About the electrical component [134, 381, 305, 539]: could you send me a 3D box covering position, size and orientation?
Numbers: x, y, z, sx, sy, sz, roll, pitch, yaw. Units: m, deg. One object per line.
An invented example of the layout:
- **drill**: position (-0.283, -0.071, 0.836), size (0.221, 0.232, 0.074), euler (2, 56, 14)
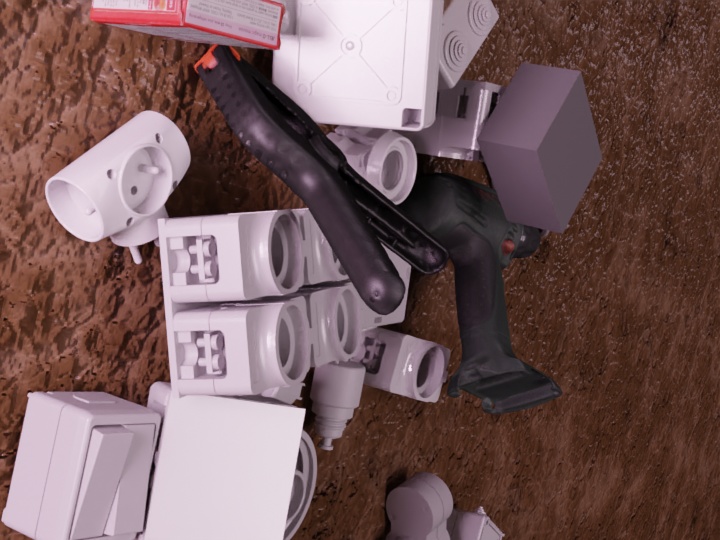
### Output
- **electrical component**: position (-0.098, 0.153, 0.688), size (0.089, 0.062, 0.150), euler (11, 87, -22)

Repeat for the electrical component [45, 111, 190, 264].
- **electrical component**: position (-0.136, -0.041, 0.634), size (0.077, 0.044, 0.079), euler (-47, 137, -38)

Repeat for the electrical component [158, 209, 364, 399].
- **electrical component**: position (-0.054, 0.014, 0.702), size (0.186, 0.060, 0.105), euler (-14, 101, -70)

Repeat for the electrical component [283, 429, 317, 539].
- **electrical component**: position (-0.075, 0.156, 0.780), size (0.108, 0.060, 0.108), euler (-25, 121, -51)

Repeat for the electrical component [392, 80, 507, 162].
- **electrical component**: position (0.099, -0.125, 0.918), size (0.150, 0.089, 0.061), euler (-3, 103, -56)

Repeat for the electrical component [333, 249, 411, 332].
- **electrical component**: position (0.000, 0.000, 0.850), size (0.100, 0.048, 0.099), euler (-5, 105, -56)

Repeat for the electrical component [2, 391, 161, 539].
- **electrical component**: position (-0.162, 0.124, 0.636), size (0.062, 0.061, 0.096), euler (10, 92, -57)

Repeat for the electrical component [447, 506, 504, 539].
- **electrical component**: position (0.103, 0.286, 1.100), size (0.061, 0.061, 0.096), euler (52, 51, -50)

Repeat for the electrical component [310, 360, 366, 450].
- **electrical component**: position (-0.021, 0.105, 0.863), size (0.040, 0.040, 0.078), euler (4, 98, -57)

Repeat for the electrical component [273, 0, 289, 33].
- **electrical component**: position (-0.068, -0.183, 0.689), size (0.048, 0.048, 0.062), euler (1, 93, -57)

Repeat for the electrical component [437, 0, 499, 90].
- **electrical component**: position (0.047, -0.179, 0.814), size (0.048, 0.100, 0.099), euler (53, 56, -35)

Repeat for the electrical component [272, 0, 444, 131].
- **electrical component**: position (-0.002, -0.153, 0.732), size (0.056, 0.109, 0.108), euler (-50, 145, -72)

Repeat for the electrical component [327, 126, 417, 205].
- **electrical component**: position (0.006, -0.080, 0.824), size (0.078, 0.057, 0.058), euler (-43, 134, -41)

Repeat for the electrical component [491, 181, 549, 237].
- **electrical component**: position (0.168, -0.103, 1.065), size (0.073, 0.052, 0.138), euler (-58, 142, -27)

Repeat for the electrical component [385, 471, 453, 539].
- **electrical component**: position (0.045, 0.265, 1.007), size (0.074, 0.052, 0.138), euler (-23, 119, -52)

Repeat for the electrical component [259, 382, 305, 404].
- **electrical component**: position (-0.066, 0.083, 0.789), size (0.046, 0.040, 0.040), euler (29, 76, -62)

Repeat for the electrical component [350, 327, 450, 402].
- **electrical component**: position (0.037, 0.082, 0.928), size (0.089, 0.056, 0.050), euler (22, 82, -57)
